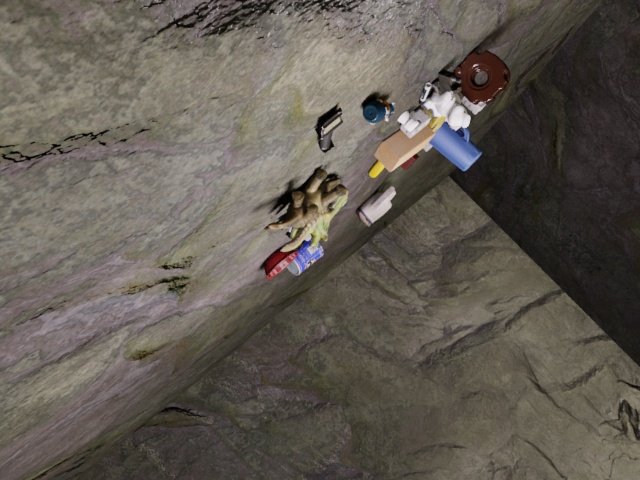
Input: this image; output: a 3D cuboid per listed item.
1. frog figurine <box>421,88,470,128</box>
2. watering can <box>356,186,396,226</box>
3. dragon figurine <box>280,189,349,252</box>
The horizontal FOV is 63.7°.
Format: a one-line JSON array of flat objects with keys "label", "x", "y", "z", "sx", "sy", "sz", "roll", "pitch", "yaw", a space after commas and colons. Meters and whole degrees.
[{"label": "frog figurine", "x": 0.440, "y": -0.446, "z": 1.716, "sx": 0.161, "sy": 0.123, "sz": 0.135, "roll": 30, "pitch": -13, "yaw": 45}, {"label": "watering can", "x": 0.275, "y": -0.171, "z": 2.474, "sx": 0.224, "sy": 0.104, "sz": 0.346, "roll": -42, "pitch": -7, "yaw": 2}, {"label": "dragon figurine", "x": 0.005, "y": -0.088, "z": 1.755, "sx": 0.122, "sy": 0.239, "sz": 0.415, "roll": 37, "pitch": 20, "yaw": 5}]
